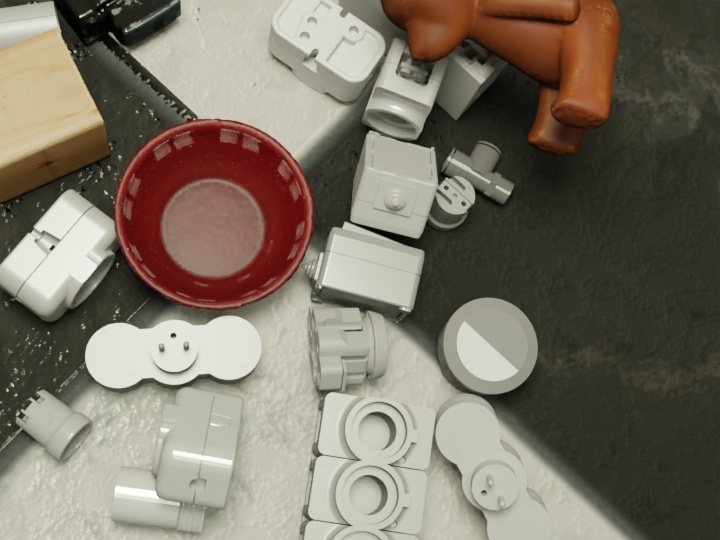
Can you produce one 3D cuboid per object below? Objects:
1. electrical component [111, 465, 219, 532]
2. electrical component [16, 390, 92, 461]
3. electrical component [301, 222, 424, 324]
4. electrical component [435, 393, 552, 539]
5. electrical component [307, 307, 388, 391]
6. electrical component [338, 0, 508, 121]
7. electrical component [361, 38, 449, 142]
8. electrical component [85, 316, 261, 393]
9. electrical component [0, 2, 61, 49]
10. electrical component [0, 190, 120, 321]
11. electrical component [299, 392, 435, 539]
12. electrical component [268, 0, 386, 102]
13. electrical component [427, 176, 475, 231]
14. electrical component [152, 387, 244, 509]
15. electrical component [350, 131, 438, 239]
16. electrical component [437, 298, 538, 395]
[{"bbox_3d":[-0.151,0.181,0.846,0.081,0.043,0.043,9,77,-7],"label":"electrical component"},{"bbox_3d":[-0.242,0.122,0.848,0.046,0.040,0.040,36,75,7],"label":"electrical component"},{"bbox_3d":[0.000,0.000,0.900,0.096,0.061,0.061,15,76,-5],"label":"electrical component"},{"bbox_3d":[0.107,0.168,0.860,0.052,0.073,0.138,-29,93,5],"label":"electrical component"},{"bbox_3d":[-0.010,0.063,0.883,0.057,0.058,0.078,-2,40,-11],"label":"electrical component"},{"bbox_3d":[0.060,-0.216,0.942,0.150,0.089,0.061,43,75,2],"label":"electrical component"},{"bbox_3d":[0.036,-0.149,0.924,0.050,0.089,0.055,21,75,-4],"label":"electrical component"},{"bbox_3d":[-0.148,0.065,0.856,0.138,0.073,0.052,-3,78,-10],"label":"electrical component"},{"bbox_3d":[-0.295,-0.199,0.907,0.081,0.043,0.043,-11,80,-11],"label":"electrical component"},{"bbox_3d":[-0.239,-0.008,0.868,0.059,0.053,0.095,37,75,0],"label":"electrical component"},{"bbox_3d":[0.003,0.180,0.861,0.089,0.061,0.150,10,76,-7],"label":"electrical component"},{"bbox_3d":[-0.030,-0.194,0.939,0.095,0.059,0.053,34,75,0],"label":"electrical component"},{"bbox_3d":[0.078,-0.058,0.933,0.040,0.046,0.040,2,77,-8],"label":"electrical component"},{"bbox_3d":[-0.126,0.136,0.833,0.059,0.095,0.053,11,116,-7],"label":"electrical component"},{"bbox_3d":[0.027,-0.066,0.900,0.062,0.096,0.061,14,117,-6],"label":"electrical component"},{"bbox_3d":[0.105,0.066,0.907,0.080,0.051,0.080,2,77,-8],"label":"electrical component"}]
